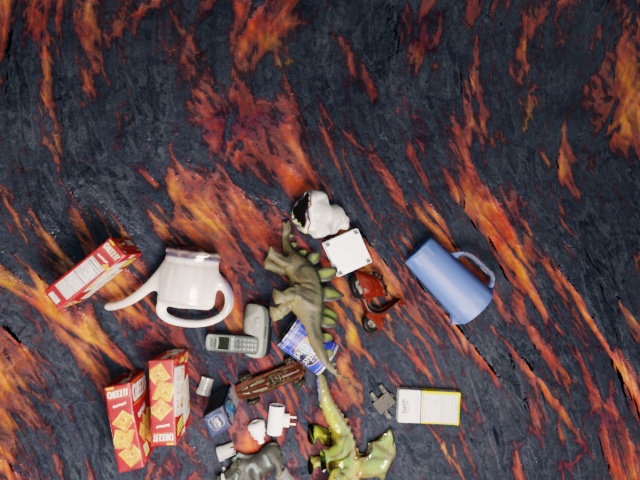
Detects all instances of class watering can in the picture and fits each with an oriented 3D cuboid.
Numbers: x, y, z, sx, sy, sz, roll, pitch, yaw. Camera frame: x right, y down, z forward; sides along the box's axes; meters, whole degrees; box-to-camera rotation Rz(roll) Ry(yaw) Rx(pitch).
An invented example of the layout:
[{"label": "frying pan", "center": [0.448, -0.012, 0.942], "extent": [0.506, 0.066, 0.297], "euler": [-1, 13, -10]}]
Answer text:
[{"label": "watering can", "center": [-0.407, 0.121, 1.421], "extent": [0.347, 0.103, 0.225], "euler": [8, 85, -3]}]

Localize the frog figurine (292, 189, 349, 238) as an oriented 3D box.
[{"label": "frog figurine", "center": [0.005, -0.075, 1.481], "extent": [0.159, 0.121, 0.139], "euler": [3, 76, -39]}]

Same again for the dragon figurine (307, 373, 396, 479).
[{"label": "dragon figurine", "center": [0.097, 0.578, 1.439], "extent": [0.243, 0.122, 0.411], "euler": [3, 87, -21]}]
